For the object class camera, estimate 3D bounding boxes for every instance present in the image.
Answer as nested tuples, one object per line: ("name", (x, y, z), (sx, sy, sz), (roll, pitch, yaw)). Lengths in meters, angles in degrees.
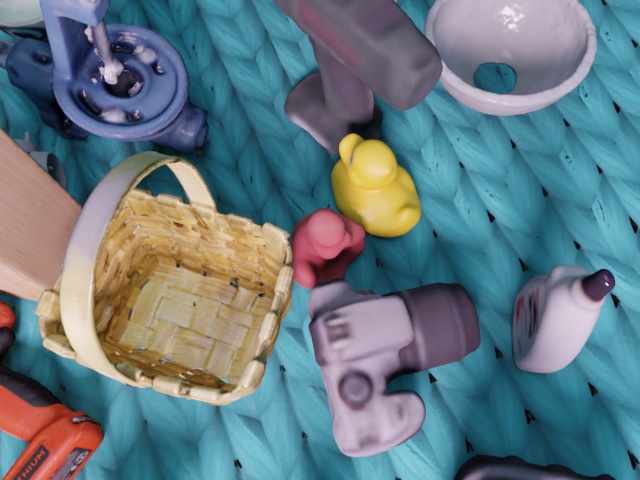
("camera", (0.065, 0.092, 0.473), (0.137, 0.101, 0.143), (-14, 68, -2))

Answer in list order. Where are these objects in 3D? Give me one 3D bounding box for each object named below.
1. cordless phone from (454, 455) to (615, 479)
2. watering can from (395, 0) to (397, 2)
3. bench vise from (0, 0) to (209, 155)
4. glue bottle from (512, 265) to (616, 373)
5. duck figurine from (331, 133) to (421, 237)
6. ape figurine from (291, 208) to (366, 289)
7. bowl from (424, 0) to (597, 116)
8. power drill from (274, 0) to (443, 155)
("cordless phone", (0.165, 0.197, 0.382), (0.147, 0.185, 0.094), (6, 69, 5))
("watering can", (0.045, -0.327, 0.588), (0.101, 0.194, 0.172), (-38, 71, -11))
("bench vise", (-0.222, -0.155, 0.521), (0.207, 0.220, 0.121), (-1, 68, 3))
("glue bottle", (0.188, 0.054, 0.444), (0.037, 0.173, 0.078), (3, 69, 4))
("duck figurine", (0.053, -0.057, 0.540), (0.077, 0.086, 0.104), (-37, 71, -11))
("ape figurine", (0.005, 0.002, 0.517), (0.078, 0.092, 0.076), (-19, 69, -4))
("bowl", (0.187, -0.190, 0.592), (0.167, 0.075, 0.167), (-1, 69, 3))
("power drill", (0.005, -0.177, 0.524), (0.229, 0.208, 0.076), (40, 76, 16))
